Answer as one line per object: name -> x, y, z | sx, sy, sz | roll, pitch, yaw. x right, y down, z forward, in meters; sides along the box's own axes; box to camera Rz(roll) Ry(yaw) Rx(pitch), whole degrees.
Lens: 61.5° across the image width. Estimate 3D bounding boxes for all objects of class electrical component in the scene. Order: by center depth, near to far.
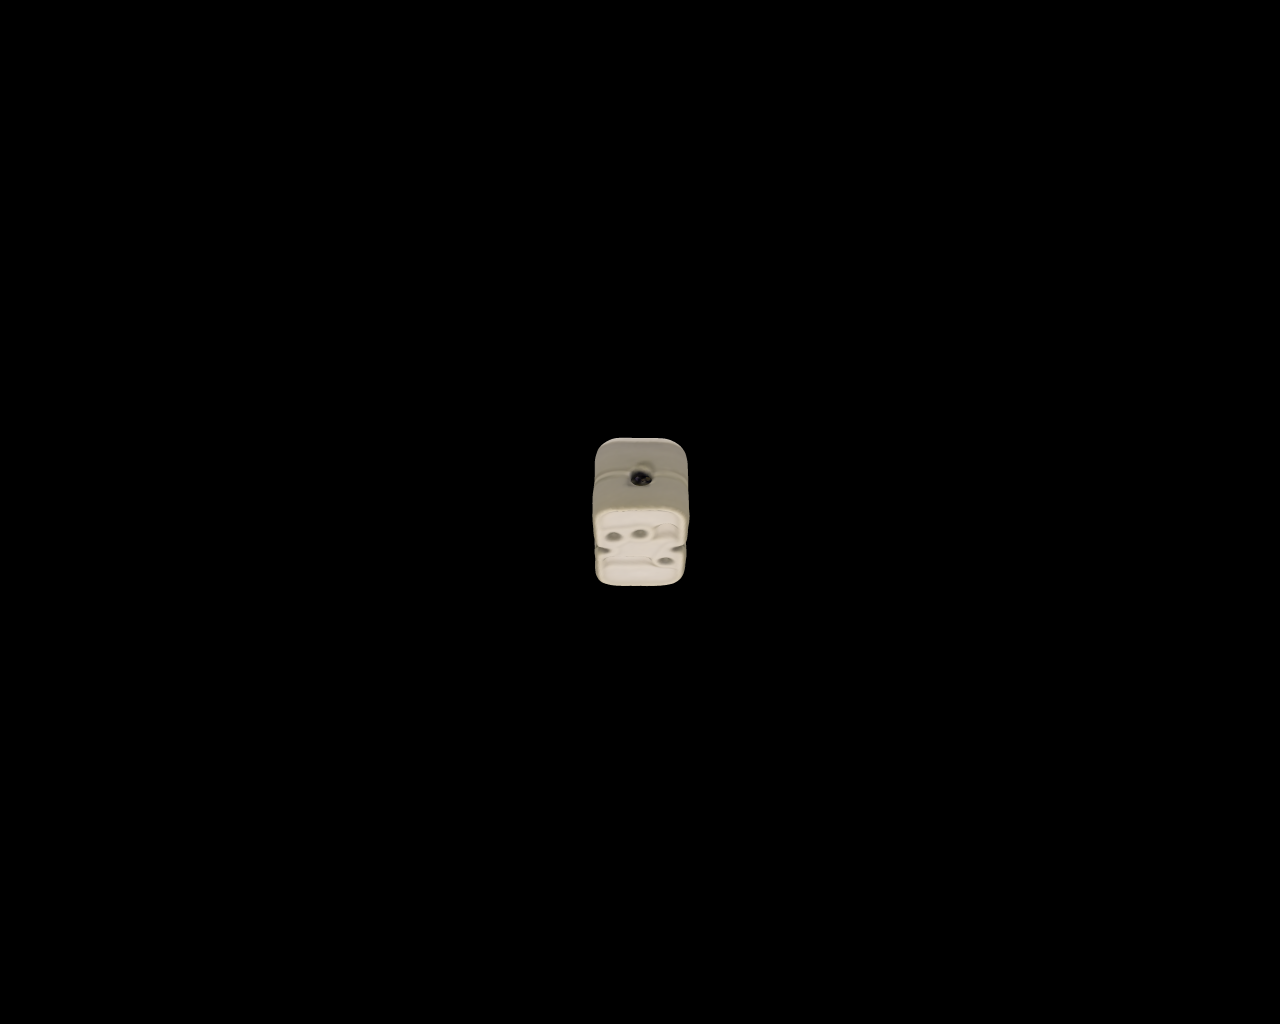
electrical component -> 0.001, -0.003, 0.650 | 0.054, 0.059, 0.095 | 0, -32, 0
